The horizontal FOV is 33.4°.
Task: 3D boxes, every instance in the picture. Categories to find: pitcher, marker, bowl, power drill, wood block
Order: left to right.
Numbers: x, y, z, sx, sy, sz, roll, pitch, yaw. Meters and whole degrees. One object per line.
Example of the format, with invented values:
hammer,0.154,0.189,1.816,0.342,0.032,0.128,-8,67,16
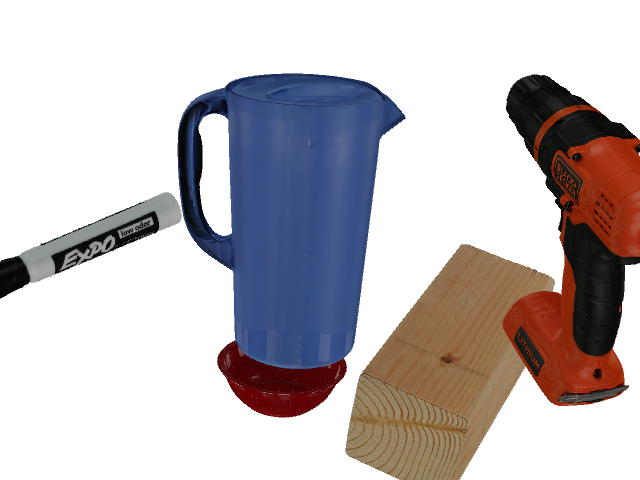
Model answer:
marker,-0.129,0.003,0.568,0.120,0.020,0.020,-25,14,-32
bowl,-0.049,0.175,1.336,0.162,0.055,0.162,3,21,-1
pitcher,-0.028,-0.019,0.918,0.149,0.243,0.144,20,25,39
wood block,0.110,0.100,0.875,0.091,0.090,0.205,22,37,19
power drill,0.164,0.001,0.712,0.057,0.188,0.184,-9,36,-11
